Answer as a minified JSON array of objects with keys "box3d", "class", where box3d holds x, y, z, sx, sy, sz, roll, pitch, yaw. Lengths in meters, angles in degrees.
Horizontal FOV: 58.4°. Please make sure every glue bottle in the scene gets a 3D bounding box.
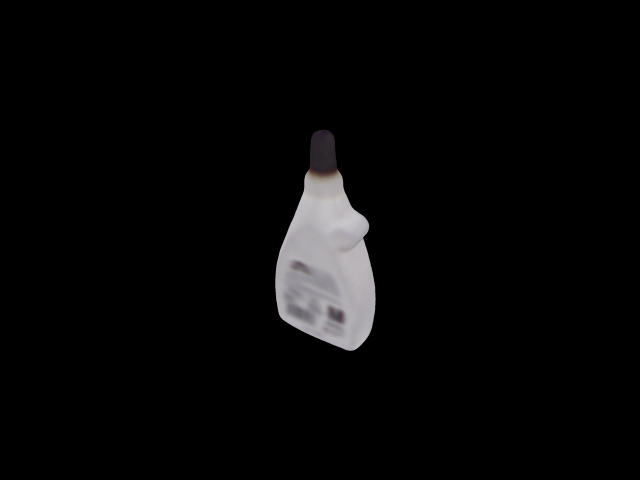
[{"box3d":[0.004,0.001,0.400,0.078,0.173,0.037,22,45,24],"class":"glue bottle"}]
